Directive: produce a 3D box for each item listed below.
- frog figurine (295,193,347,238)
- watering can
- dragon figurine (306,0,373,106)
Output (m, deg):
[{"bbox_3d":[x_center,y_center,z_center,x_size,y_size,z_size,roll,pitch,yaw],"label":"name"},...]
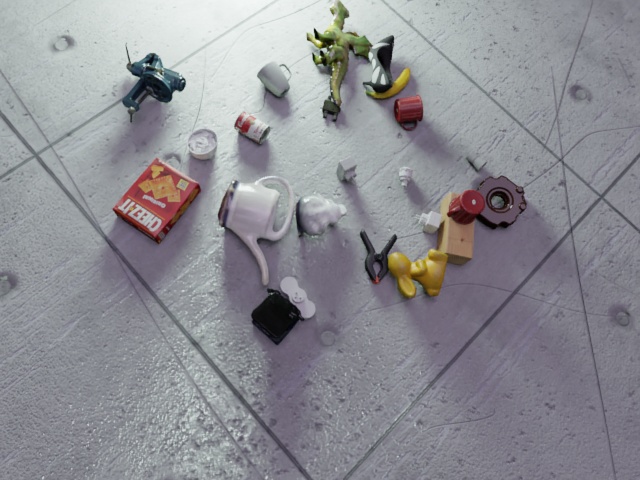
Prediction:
[{"bbox_3d":[0.005,-0.080,1.593,0.159,0.120,0.141,-6,52,3],"label":"frog figurine"},{"bbox_3d":[-0.203,-0.049,1.561,0.224,0.102,0.353,14,69,0],"label":"watering can"},{"bbox_3d":[0.093,-0.673,1.837,0.244,0.121,0.413,-15,81,-20],"label":"dragon figurine"}]
